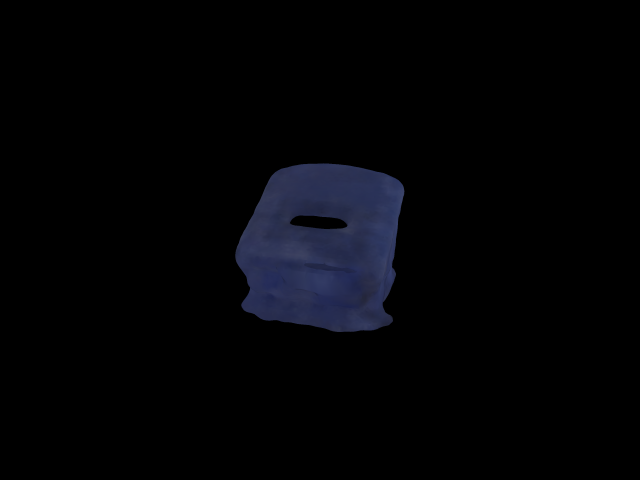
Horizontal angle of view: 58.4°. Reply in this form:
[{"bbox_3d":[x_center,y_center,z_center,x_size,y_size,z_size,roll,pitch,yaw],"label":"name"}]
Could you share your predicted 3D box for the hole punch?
[{"bbox_3d":[0.004,0.001,0.400,0.108,0.091,0.101,6,23,15],"label":"hole punch"}]
